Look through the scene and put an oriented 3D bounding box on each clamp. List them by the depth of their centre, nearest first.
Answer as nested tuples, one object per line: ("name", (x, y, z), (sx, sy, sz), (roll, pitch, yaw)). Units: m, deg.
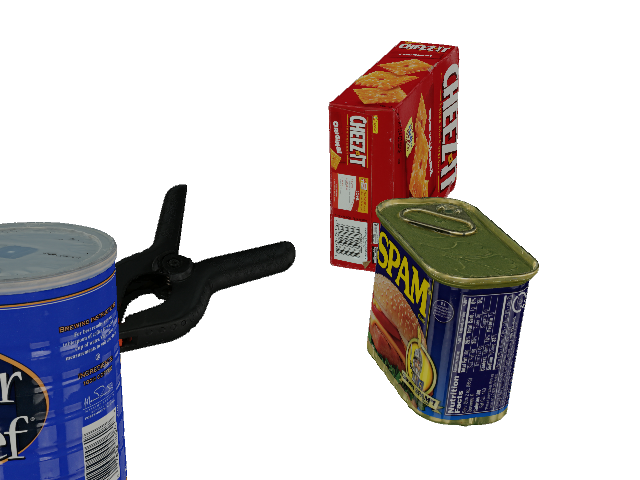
("clamp", (-0.115, 0.020, 0.809), (0.120, 0.039, 0.171), (31, 46, 29))

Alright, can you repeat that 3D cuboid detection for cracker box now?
("cracker box", (0.077, -0.087, 1.043), (0.072, 0.164, 0.213), (9, 28, 21))

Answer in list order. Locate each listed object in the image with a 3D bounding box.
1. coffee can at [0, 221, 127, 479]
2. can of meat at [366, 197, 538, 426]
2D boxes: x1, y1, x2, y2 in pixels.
("coffee can", (-0.152, 0.071, 0.544), (0.103, 0.140, 0.103), (0, 16, 0))
("can of meat", (0.063, 0.035, 0.548), (0.057, 0.084, 0.102), (-3, 24, -18))
